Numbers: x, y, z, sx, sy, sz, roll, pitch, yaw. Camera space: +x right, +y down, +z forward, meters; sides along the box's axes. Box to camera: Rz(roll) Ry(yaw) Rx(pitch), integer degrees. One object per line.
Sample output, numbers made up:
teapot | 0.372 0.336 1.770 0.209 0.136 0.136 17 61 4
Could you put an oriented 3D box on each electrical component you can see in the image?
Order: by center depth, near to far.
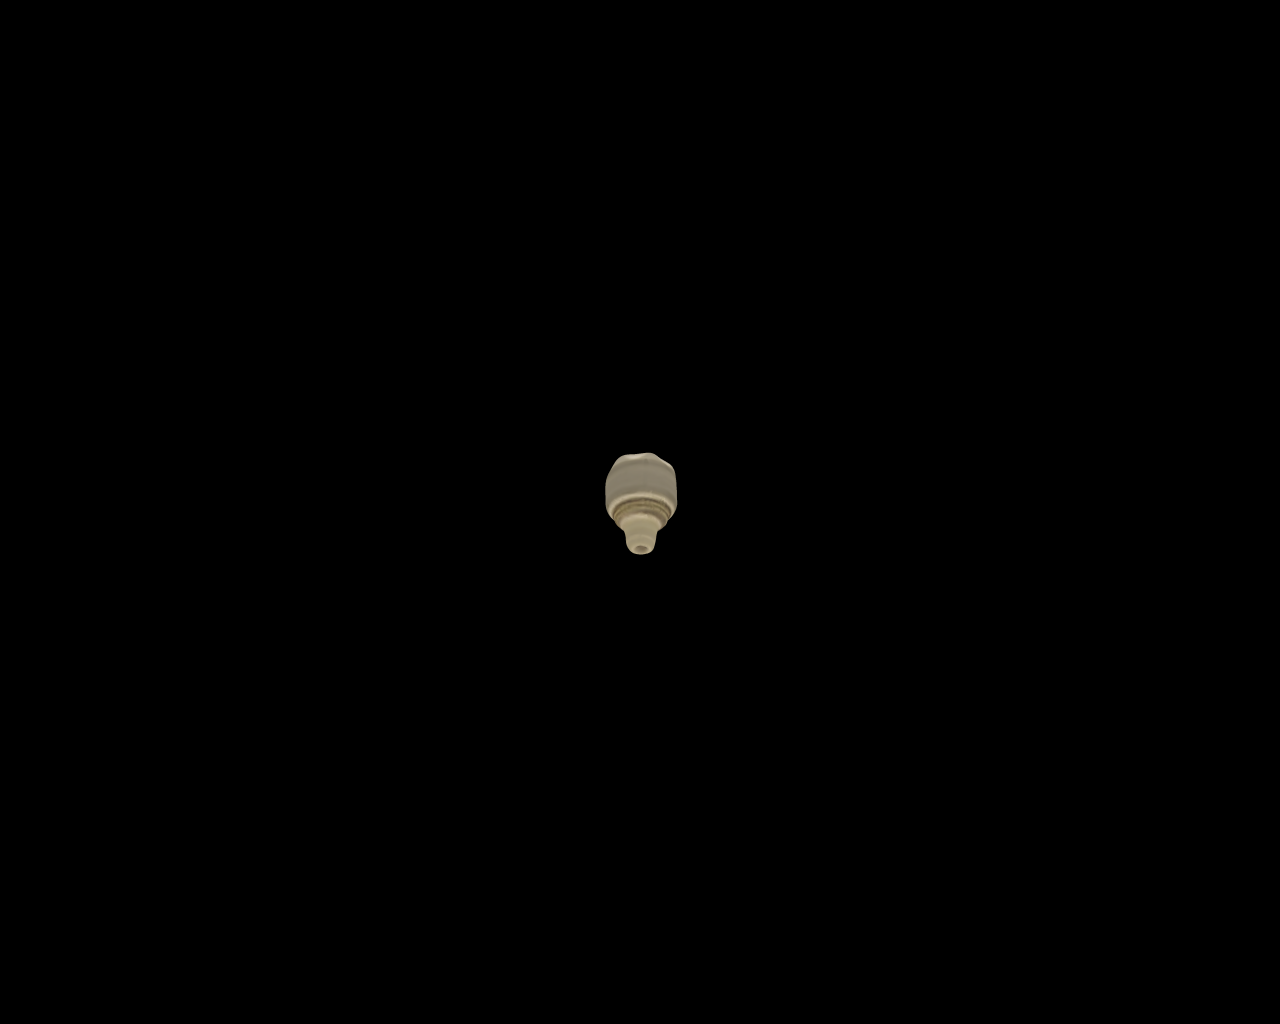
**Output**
electrical component | 0.001 -0.003 0.650 0.043 0.062 0.043 0 -34 0
